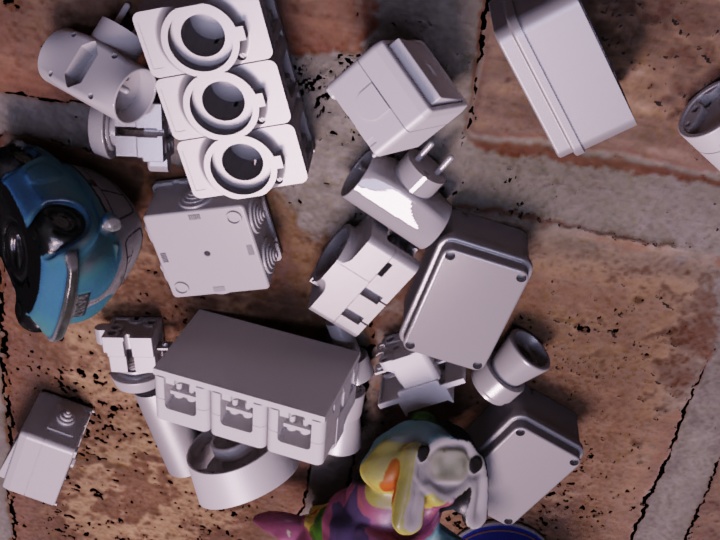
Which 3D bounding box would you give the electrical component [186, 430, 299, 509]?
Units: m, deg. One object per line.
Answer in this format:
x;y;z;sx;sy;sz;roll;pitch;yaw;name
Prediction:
-0.107;0.176;0.978;0.099;0.099;0.064;-12;116;13;electrical component

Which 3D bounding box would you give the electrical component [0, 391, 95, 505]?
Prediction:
-0.293;0.161;1.004;0.061;0.061;0.096;22;124;-9;electrical component

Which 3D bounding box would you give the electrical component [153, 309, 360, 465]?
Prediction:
-0.086;0.100;0.906;0.150;0.089;0.061;14;126;13;electrical component

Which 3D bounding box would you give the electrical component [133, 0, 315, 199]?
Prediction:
-0.095;-0.132;0.783;0.089;0.061;0.150;-8;123;11;electrical component

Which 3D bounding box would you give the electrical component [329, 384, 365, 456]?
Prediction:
-0.016;0.129;0.970;0.044;0.044;0.065;8;120;0;electrical component

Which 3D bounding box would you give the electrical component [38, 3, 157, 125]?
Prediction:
-0.181;-0.156;0.778;0.077;0.043;0.079;30;88;22;electrical component

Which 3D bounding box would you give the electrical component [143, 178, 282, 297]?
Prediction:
-0.118;-0.027;0.865;0.100;0.048;0.099;-6;127;12;electrical component

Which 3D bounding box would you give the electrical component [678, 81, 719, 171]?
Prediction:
0.266;-0.102;0.774;0.055;0.055;0.047;-38;117;26;electrical component

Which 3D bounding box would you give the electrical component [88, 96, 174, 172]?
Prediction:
-0.173;-0.108;0.815;0.055;0.048;0.066;2;108;4;electrical component

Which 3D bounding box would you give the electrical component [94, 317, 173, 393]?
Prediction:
-0.197;0.074;0.946;0.066;0.048;0.055;1;117;5;electrical component

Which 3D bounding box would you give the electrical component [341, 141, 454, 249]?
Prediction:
0.039;-0.066;0.827;0.077;0.043;0.079;33;121;-17;electrical component

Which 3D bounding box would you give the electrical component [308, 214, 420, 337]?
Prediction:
0.000;0.000;0.872;0.056;0.050;0.089;32;121;-16;electrical component

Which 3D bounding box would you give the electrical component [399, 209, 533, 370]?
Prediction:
0.085;0.018;0.872;0.078;0.057;0.113;17;124;-6;electrical component

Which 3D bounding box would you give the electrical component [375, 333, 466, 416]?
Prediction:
0.049;0.085;0.931;0.081;0.042;0.063;-20;120;18;electrical component

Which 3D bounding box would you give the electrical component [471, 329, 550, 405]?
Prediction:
0.128;0.084;0.921;0.045;0.045;0.055;33;122;-16;electrical component

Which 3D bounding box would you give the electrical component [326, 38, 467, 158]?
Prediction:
0.033;-0.125;0.761;0.061;0.096;0.061;-37;85;26;electrical component

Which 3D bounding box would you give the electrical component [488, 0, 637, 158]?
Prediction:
0.139;-0.144;0.743;0.057;0.078;0.113;-25;119;17;electrical component

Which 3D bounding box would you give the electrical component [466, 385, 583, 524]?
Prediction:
0.138;0.167;0.970;0.078;0.057;0.113;30;122;-15;electrical component
